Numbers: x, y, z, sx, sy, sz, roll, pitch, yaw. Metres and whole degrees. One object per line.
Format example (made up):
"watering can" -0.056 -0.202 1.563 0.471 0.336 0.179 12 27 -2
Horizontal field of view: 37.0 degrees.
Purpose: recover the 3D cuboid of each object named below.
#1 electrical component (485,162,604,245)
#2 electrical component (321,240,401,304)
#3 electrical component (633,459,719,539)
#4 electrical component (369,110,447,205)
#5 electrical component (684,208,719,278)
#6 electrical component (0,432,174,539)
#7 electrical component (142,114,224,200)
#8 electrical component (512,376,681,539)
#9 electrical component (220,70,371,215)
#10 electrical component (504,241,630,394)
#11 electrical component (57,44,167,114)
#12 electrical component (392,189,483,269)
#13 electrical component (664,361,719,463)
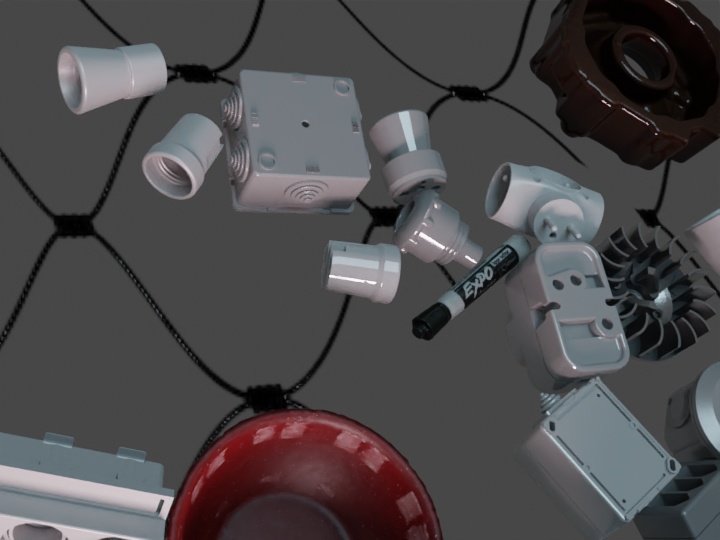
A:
"electrical component" 0.139 -0.041 0.782 0.077 0.044 0.079 17 20 -14
"electrical component" 0.000 0.000 0.720 0.046 0.040 0.040 8 62 -13
"electrical component" 0.233 0.177 0.723 0.066 0.047 0.076 -32 97 -34
"electrical component" 0.035 -0.080 0.772 0.045 0.045 0.055 -7 68 -26
"electrical component" 0.314 -0.032 0.830 0.108 0.108 0.060 -28 84 -31
"electrical component" -0.167 0.124 0.568 0.121 0.078 0.063 14 31 -16
"electrical component" -0.116 -0.076 0.710 0.040 0.040 0.046 32 51 -5
"electrical component" 0.149 0.122 0.711 0.062 0.061 0.096 -33 74 -31
"electrical component" -0.044 -0.088 0.740 0.100 0.048 0.099 0 65 -23
"electrical component" 0.140 0.035 0.748 0.054 0.059 0.095 -2 66 -24
"electrical component" -0.163 -0.130 0.717 0.065 0.044 0.044 -16 72 -33
"electrical component" 0.057 -0.024 0.753 0.062 0.048 0.048 31 57 -15
"electrical component" 0.261 0.109 0.767 0.080 0.051 0.080 10 62 -18
